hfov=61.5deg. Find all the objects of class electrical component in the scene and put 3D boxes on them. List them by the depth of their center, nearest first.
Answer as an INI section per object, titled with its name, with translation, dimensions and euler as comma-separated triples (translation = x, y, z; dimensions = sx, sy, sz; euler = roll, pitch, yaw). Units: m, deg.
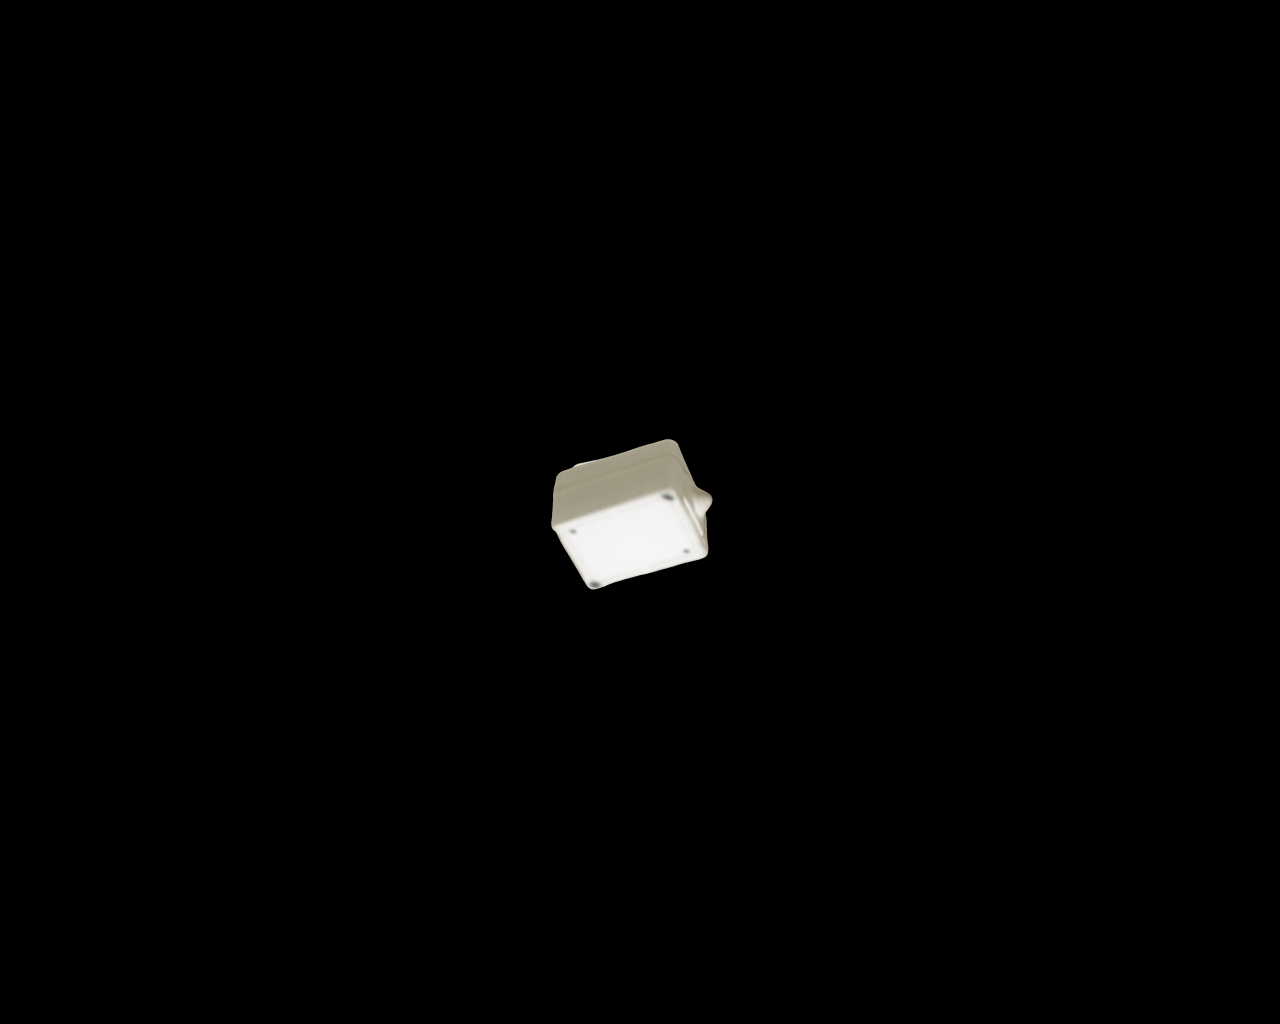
[electrical component]
translation = 0.001, -0.003, 0.650
dimensions = 0.096, 0.061, 0.061
euler = -17, 39, 14
